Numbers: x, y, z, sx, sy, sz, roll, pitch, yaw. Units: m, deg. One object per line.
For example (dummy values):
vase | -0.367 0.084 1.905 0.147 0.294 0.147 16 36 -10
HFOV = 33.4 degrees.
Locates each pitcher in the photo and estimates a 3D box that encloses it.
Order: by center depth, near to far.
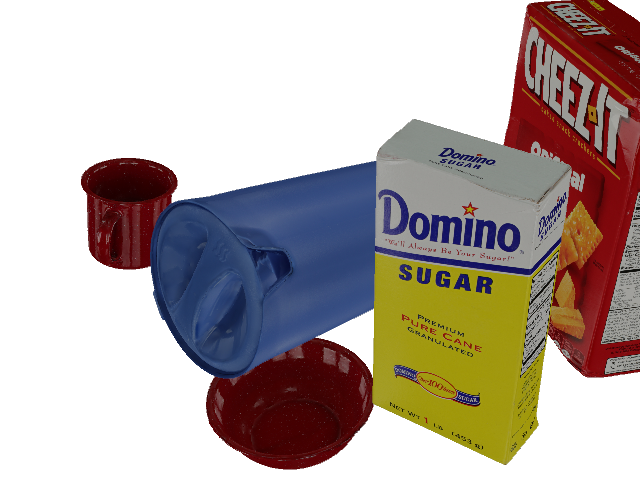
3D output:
pitcher | -0.008 0.010 0.844 0.242 0.145 0.149 -18 43 -40

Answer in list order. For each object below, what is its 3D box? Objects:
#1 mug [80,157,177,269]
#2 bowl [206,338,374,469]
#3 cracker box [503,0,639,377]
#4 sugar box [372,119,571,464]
mug | -0.191 -0.019 1.046 0.093 0.081 0.117 10 32 5
bowl | -0.026 0.166 1.024 0.162 0.055 0.162 -4 37 3
cracker box | 0.188 -0.038 0.740 0.072 0.214 0.164 -7 34 -16
sugar box | 0.076 0.030 0.575 0.093 0.176 0.048 20 42 29
